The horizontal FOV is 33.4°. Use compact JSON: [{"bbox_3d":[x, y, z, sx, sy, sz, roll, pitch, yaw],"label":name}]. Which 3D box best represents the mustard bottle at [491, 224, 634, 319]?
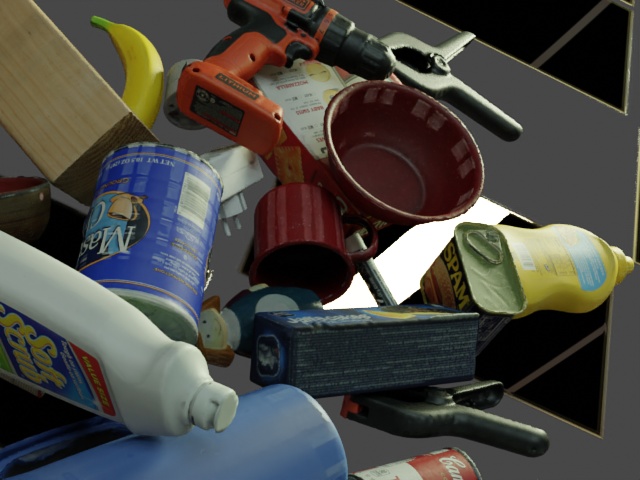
[{"bbox_3d":[0.241,0.029,1.081,0.191,0.058,0.096,-2,54,-27],"label":"mustard bottle"}]

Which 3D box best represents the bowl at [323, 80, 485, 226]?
[{"bbox_3d":[0.068,-0.069,0.983,0.162,0.055,0.162,13,52,-17],"label":"bowl"}]

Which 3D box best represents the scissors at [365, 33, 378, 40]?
[{"bbox_3d":[0.075,-0.153,1.176,0.096,0.016,0.202,-9,58,-30],"label":"scissors"}]

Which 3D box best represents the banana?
[{"bbox_3d":[-0.185,-0.144,1.030,0.069,0.037,0.198,-7,52,-3],"label":"banana"}]

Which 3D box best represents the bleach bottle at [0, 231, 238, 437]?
[{"bbox_3d":[-0.167,0.064,0.727,0.251,0.103,0.068,20,37,23],"label":"bleach bottle"}]

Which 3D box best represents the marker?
[{"bbox_3d":[0.057,0.050,0.985,0.020,0.020,0.121,-22,78,-37],"label":"marker"}]

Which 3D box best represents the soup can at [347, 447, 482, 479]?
[{"bbox_3d":[0.071,0.208,0.846,0.102,0.069,0.068,-7,58,-30],"label":"soup can"}]

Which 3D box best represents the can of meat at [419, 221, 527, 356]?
[{"bbox_3d":[0.140,0.048,0.998,0.057,0.084,0.102,5,52,-23],"label":"can of meat"}]

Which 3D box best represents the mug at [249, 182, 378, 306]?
[{"bbox_3d":[-0.006,0.001,0.954,0.117,0.093,0.081,-8,47,4],"label":"mug"}]

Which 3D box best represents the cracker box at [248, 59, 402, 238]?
[{"bbox_3d":[0.020,-0.110,1.077,0.163,0.072,0.214,-25,69,-36],"label":"cracker box"}]

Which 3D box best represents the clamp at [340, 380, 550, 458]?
[{"bbox_3d":[0.106,0.149,0.903,0.171,0.039,0.120,2,10,-21],"label":"clamp"}]

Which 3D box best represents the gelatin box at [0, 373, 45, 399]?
[{"bbox_3d":[-0.227,0.070,0.837,0.073,0.030,0.089,28,47,-1],"label":"gelatin box"}]

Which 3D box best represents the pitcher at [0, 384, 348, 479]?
[{"bbox_3d":[-0.107,0.182,0.748,0.242,0.145,0.149,-18,87,-40],"label":"pitcher"}]

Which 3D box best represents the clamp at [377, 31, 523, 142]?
[{"bbox_3d":[0.133,-0.181,1.199,0.209,0.036,0.165,-1,54,-40],"label":"clamp"}]

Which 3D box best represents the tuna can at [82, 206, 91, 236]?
[{"bbox_3d":[-0.161,-0.011,0.932,0.086,0.034,0.086,14,49,-16],"label":"tuna can"}]

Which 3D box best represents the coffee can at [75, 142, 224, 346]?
[{"bbox_3d":[-0.136,0.009,0.839,0.102,0.103,0.140,16,57,-14],"label":"coffee can"}]

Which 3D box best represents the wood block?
[{"bbox_3d":[-0.247,-0.139,0.933,0.090,0.090,0.206,-43,76,-1],"label":"wood block"}]

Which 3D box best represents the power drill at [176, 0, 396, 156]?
[{"bbox_3d":[-0.036,-0.163,1.008,0.184,0.057,0.187,27,49,4],"label":"power drill"}]
